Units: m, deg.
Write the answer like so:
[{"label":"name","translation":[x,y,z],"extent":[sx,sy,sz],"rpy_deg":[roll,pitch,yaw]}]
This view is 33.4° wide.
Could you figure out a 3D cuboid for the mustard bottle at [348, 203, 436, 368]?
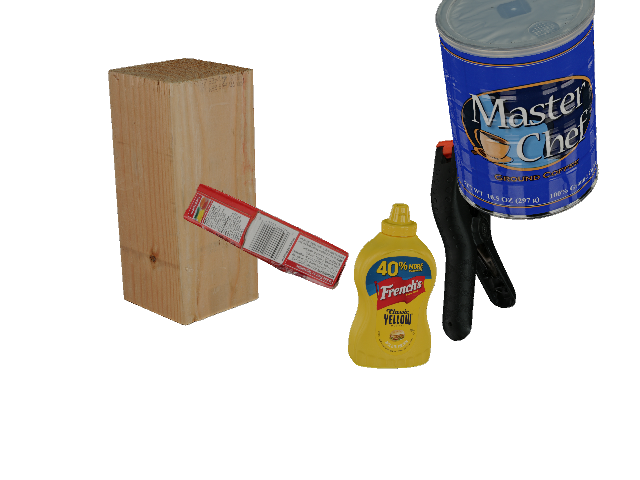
[{"label":"mustard bottle","translation":[0.086,0.052,1.245],"extent":[0.096,0.192,0.058],"rpy_deg":[1,14,-12]}]

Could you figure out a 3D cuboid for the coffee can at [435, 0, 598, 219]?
[{"label":"coffee can","translation":[0.138,-0.100,0.738],"extent":[0.103,0.140,0.103],"rpy_deg":[-8,40,7]}]

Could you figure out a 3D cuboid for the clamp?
[{"label":"clamp","translation":[0.124,0.001,0.927],"extent":[0.039,0.171,0.120],"rpy_deg":[-11,15,29]}]

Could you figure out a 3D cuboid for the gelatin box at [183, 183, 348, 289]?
[{"label":"gelatin box","translation":[-0.036,-0.002,0.712],"extent":[0.089,0.030,0.073],"rpy_deg":[26,0,-41]}]

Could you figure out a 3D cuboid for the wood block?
[{"label":"wood block","translation":[-0.116,-0.045,0.920],"extent":[0.091,0.206,0.090],"rpy_deg":[18,26,41]}]
